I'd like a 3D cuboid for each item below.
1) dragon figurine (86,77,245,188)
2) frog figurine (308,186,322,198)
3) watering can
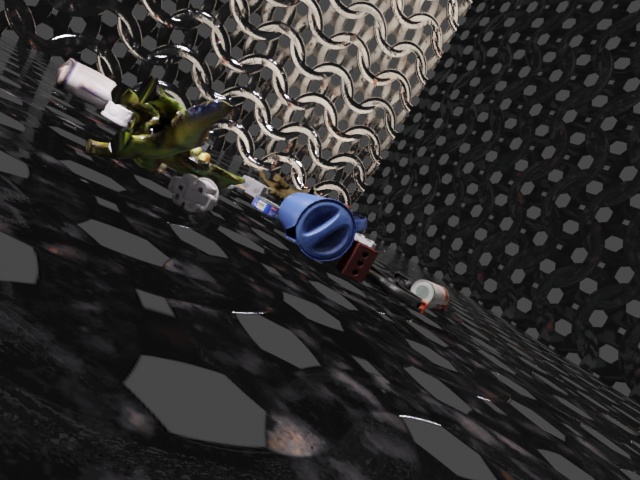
[{"bbox_3d":[-0.220,-0.153,0.858,0.411,0.123,0.240,9,-12,38],"label":"dragon figurine"},{"bbox_3d":[0.005,-0.089,1.767,0.157,0.121,0.140,33,22,-40],"label":"frog figurine"},{"bbox_3d":[-0.743,-0.501,1.689,0.222,0.103,0.352,27,6,-30],"label":"watering can"}]
